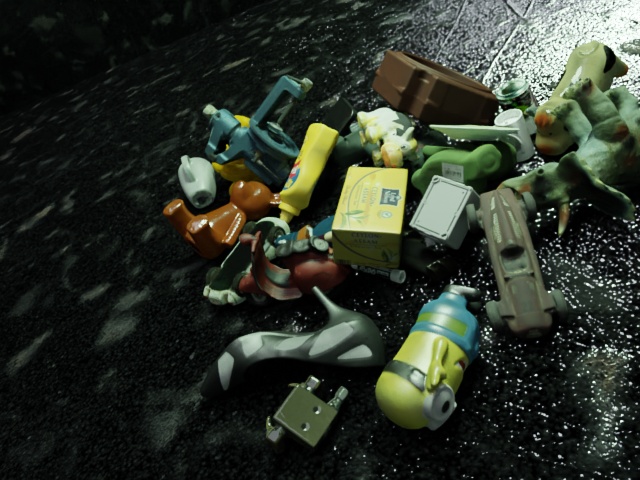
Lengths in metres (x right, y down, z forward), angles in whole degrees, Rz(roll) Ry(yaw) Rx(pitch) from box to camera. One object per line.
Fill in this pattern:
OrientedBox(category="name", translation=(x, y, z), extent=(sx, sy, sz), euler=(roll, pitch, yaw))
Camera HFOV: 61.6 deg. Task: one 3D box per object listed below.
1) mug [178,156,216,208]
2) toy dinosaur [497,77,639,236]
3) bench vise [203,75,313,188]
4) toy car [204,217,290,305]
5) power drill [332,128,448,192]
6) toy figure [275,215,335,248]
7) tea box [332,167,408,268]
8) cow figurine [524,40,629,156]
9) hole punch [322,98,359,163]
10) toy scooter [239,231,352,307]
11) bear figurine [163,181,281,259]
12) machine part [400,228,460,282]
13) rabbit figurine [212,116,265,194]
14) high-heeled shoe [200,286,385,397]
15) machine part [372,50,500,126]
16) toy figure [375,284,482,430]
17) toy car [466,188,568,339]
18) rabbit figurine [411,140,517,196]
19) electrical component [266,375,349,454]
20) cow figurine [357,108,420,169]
OrientedBox(category="mug", translation=(-0.272, -0.130, 1.195), extent=(0.081, 0.109, 0.107), euler=(-21, 47, -5))
OrientedBox(category="toy dinosaur", translation=(0.440, -0.136, 0.735), extent=(0.405, 0.192, 0.131), euler=(-19, -8, -13))
OrientedBox(category="bench vise", translation=(-0.111, -0.230, 1.054), extent=(0.240, 0.224, 0.129), euler=(-49, -11, 22))
OrientedBox(category="toy car", translation=(-0.123, 0.035, 0.926), extent=(0.074, 0.056, 0.202), euler=(9, 48, 31))
OrientedBox(category="power drill", translation=(0.101, -0.141, 0.992), extent=(0.232, 0.085, 0.207), euler=(-32, 32, -11))
OrientedBox(category="toy figure", translation=(-0.003, -0.004, 0.897), extent=(0.155, 0.064, 0.058), euler=(-18, 73, 19))
OrientedBox(category="tea box", translation=(0.078, -0.038, 0.803), extent=(0.098, 0.068, 0.170), euler=(3, 38, 10))
OrientedBox(category="cow figurine", translation=(0.407, -0.225, 0.862), extent=(0.086, 0.127, 0.195), euler=(26, 90, 51))
OrientedBox(category="hole punch", translation=(0.054, -0.219, 1.132), extent=(0.115, 0.092, 0.142), euler=(-49, 34, 18))
OrientedBox(category="toy scooter", translation=(-0.051, 0.035, 0.810), extent=(0.184, 0.135, 0.075), euler=(-12, 36, 17))
OrientedBox(category="bear figurine", translation=(-0.172, -0.059, 1.019), extent=(0.196, 0.131, 0.120), euler=(-44, 51, -15))
OrientedBox(category="machine part", translation=(0.139, 0.021, 0.796), extent=(0.084, 0.039, 0.139), euler=(-31, 33, -22))
OrientedBox(category="rabbit figurine", translation=(-0.150, -0.173, 1.166), extent=(0.173, 0.121, 0.162), euler=(28, 62, 28))
OrientedBox(category="high-heeled shoe", translation=(-0.036, 0.171, 0.709), extent=(0.249, 0.086, 0.145), euler=(-42, 65, 7))
OrientedBox(category="machine part", translation=(0.214, -0.273, 0.991), extent=(0.201, 0.087, 0.202), euler=(12, 28, -22))
OrientedBox(category="toy figure", translation=(0.131, 0.133, 0.620), extent=(0.089, 0.082, 0.180), euler=(-7, 42, 44))
OrientedBox(category="toy car", translation=(0.238, 0.021, 0.664), extent=(0.089, 0.053, 0.202), euler=(-12, 63, 16))
OrientedBox(category="rabbit figurine", translation=(0.239, -0.104, 0.857), extent=(0.170, 0.121, 0.159), euler=(-29, 24, -36))
OrientedBox(category="electrical component", translation=(-0.021, 0.211, 0.648), extent=(0.078, 0.045, 0.102), euler=(25, 57, 14))
OrientedBox(category="cow figurine", translation=(0.128, -0.171, 0.911), extent=(0.098, 0.068, 0.167), euler=(-17, 37, -4))
